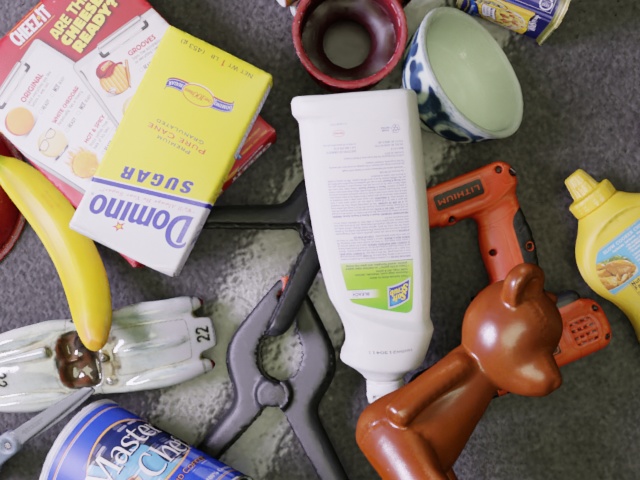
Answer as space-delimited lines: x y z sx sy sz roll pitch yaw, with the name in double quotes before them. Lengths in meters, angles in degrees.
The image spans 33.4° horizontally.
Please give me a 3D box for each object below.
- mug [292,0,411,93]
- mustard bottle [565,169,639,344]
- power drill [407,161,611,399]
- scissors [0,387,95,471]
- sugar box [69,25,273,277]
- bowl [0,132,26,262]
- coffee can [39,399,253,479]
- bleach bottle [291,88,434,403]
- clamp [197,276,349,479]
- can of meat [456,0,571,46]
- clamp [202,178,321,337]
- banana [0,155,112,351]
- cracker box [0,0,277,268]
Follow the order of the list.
"mug" 0.033 -0.175 0.896 0.117 0.081 0.093 -43 89 -1
"mustard bottle" 0.274 0.019 0.904 0.096 0.058 0.191 -39 89 5
"power drill" 0.131 0.041 0.906 0.184 0.057 0.187 -23 91 0
"scissors" -0.275 0.160 0.885 0.096 0.016 0.202 40 111 1
"sugar box" -0.116 -0.068 0.839 0.093 0.048 0.176 25 86 -1
"bowl" -0.333 -0.041 0.907 0.162 0.055 0.162 0 88 -1
"coffee can" -0.138 0.204 0.854 0.140 0.102 0.103 24 88 20
"bleach bottle" 0.037 0.008 0.854 0.102 0.068 0.251 -3 98 7
"clamp" -0.028 0.138 0.908 0.164 0.036 0.210 13 87 9
"can of meat" 0.163 -0.210 0.889 0.084 0.102 0.057 21 90 2
"clamp" -0.006 0.001 0.896 0.171 0.039 0.120 -24 92 -14
"banana" -0.218 0.005 0.884 0.037 0.069 0.198 -42 78 32
"cracker box" -0.167 -0.107 0.901 0.164 0.072 0.214 -45 88 -2
